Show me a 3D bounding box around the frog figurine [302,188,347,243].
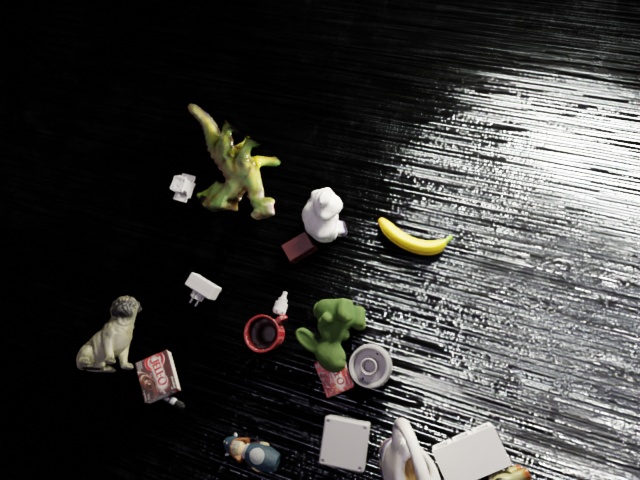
[{"bbox_3d":[0.004,-0.067,1.336,0.122,0.158,0.139,-5,77,12],"label":"frog figurine"}]

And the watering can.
[{"bbox_3d":[0.210,0.561,1.108,0.104,0.221,0.352,-12,76,-9],"label":"watering can"}]

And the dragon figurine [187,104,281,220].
[{"bbox_3d":[-0.271,-0.197,1.459,0.413,0.121,0.242,33,93,18],"label":"dragon figurine"}]
